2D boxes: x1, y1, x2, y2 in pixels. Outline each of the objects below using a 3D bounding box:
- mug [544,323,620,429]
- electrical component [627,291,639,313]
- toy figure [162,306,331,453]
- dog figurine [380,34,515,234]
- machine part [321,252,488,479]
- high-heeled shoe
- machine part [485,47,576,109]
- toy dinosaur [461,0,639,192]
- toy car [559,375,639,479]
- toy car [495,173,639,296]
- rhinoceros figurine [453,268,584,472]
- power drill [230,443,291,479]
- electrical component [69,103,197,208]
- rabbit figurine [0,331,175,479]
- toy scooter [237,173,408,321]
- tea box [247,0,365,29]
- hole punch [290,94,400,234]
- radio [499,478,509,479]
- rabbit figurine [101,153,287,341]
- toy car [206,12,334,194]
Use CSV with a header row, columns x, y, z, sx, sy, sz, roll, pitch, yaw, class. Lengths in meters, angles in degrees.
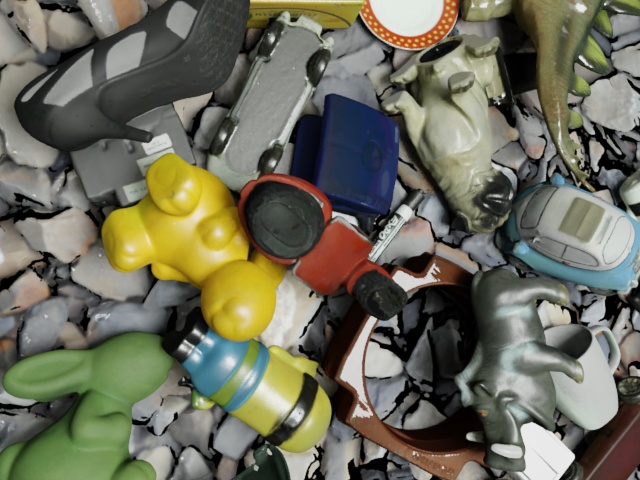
x,y,z,sx,sy,sz,roll,pitch,yaw,class
0.305,0.156,0.628,0.109,0.081,0.107,-34,104,-17,mug
0.447,0.045,0.664,0.048,0.075,0.119,43,76,-5,electrical component
-0.069,0.143,0.530,0.082,0.089,0.180,-40,114,22,toy figure
0.167,-0.121,0.621,0.190,0.121,0.172,56,52,-31,dog figurine
0.119,0.131,0.582,0.201,0.087,0.201,31,81,-10,machine part
-0.170,-0.181,0.508,0.145,0.086,0.249,19,66,17,high-heeled shoe
0.246,-0.204,0.659,0.139,0.039,0.084,-15,81,-11,machine part
0.275,-0.287,0.616,0.199,0.105,0.471,15,77,-6,toy dinosaur
0.345,0.252,0.637,0.202,0.053,0.089,-41,105,-15,toy car
0.277,-0.008,0.591,0.162,0.102,0.109,29,87,28,toy car
0.183,0.121,0.516,0.112,0.073,0.190,0,86,-13,rhinoceros figurine
-0.018,0.295,0.525,0.232,0.086,0.207,-32,122,-6,power drill
-0.192,-0.091,0.548,0.115,0.058,0.134,-19,90,-11,electrical component
-0.212,0.163,0.515,0.159,0.121,0.170,23,63,-2,rabbit figurine
-0.001,-0.002,0.513,0.183,0.135,0.075,38,99,-18,toy scooter
-0.043,-0.290,0.588,0.170,0.068,0.098,-6,88,-13,tea box
0.034,-0.087,0.581,0.116,0.092,0.142,9,81,-15,hole punch
0.167,0.377,0.569,0.229,0.073,0.131,-35,106,-13,radio
-0.101,0.027,0.510,0.122,0.162,0.173,-44,63,7,rabbit figurine
-0.054,-0.145,0.575,0.073,0.056,0.201,27,89,-10,toy car
